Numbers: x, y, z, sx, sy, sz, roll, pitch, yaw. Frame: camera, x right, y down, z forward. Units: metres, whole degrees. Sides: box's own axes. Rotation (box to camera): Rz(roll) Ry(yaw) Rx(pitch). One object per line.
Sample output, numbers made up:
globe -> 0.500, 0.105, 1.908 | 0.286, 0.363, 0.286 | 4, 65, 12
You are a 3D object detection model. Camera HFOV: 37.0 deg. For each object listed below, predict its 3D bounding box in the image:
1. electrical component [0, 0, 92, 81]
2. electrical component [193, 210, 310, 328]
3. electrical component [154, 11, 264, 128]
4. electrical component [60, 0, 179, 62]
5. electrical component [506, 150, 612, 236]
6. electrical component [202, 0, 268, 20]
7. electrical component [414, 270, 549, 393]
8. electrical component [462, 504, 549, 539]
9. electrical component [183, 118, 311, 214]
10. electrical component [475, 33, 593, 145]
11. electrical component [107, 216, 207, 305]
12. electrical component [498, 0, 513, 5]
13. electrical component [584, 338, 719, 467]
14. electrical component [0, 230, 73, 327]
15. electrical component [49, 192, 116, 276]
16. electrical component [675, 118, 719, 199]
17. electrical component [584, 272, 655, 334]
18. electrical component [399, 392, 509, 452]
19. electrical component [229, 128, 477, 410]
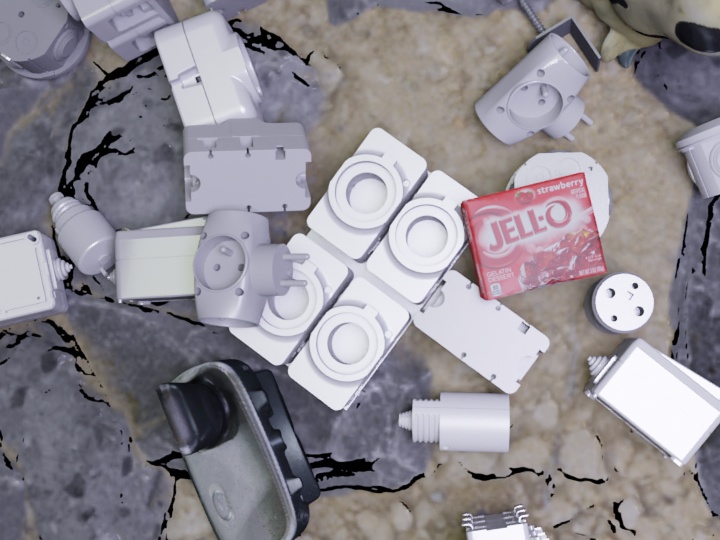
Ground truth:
electrical component -> -0.257, -0.194, 0.848 | 0.080, 0.051, 0.080 | 0, 86, 5
electrical component -> -0.073, 0.000, 0.757 | 0.079, 0.044, 0.077 | 0, 78, 19
electrical component -> -0.112, -0.146, 0.830 | 0.059, 0.054, 0.095 | -20, 84, 4
electrical component -> -0.211, -0.262, 0.821 | 0.060, 0.105, 0.186 | -26, 84, 3
electrical component -> 0.148, -0.050, 0.800 | 0.080, 0.051, 0.080 | 0, 86, 5
electrical component -> -0.086, -0.241, 0.836 | 0.089, 0.050, 0.055 | -24, 85, 3
electrical component -> 0.089, 0.046, 0.796 | 0.089, 0.056, 0.050 | 36, 90, 7
electrical component -> 0.099, 0.202, 0.752 | 0.079, 0.121, 0.063 | -10, 81, 4
electrical component -> -0.084, -0.077, 0.789 | 0.089, 0.055, 0.050 | -3, 121, -9
electrical component -> 0.141, -0.124, 0.804 | 0.079, 0.044, 0.077 | 33, 122, -26
electrical component -> -0.145, -0.006, 0.818 | 0.096, 0.062, 0.061 | -3, 86, 4
electrical component -> 0.125, -0.258, 0.815 | 0.095, 0.054, 0.059 | -42, 83, 1
electrical component -> 0.210, 0.087, 0.779 | 0.096, 0.062, 0.061 | 39, 90, 7
electrical component -> -0.269, 0.009, 0.834 | 0.096, 0.061, 0.061 | -13, 85, -4
electrical component -> -0.218, -0.031, 0.839 | 0.040, 0.040, 0.078 | -43, 66, 1
electrical component -> 0.274, -0.088, 0.777 | 0.080, 0.080, 0.051 | -22, 90, 3
electrical component -> 0.190, 0.025, 0.789 | 0.045, 0.055, 0.045 | 0, 86, 5
electrical component -> 0.070, 0.113, 0.800 | 0.081, 0.043, 0.043 | 1, 86, 5
electrical component -> 0.000, 0.000, 0.806 | 0.105, 0.060, 0.186 | 36, 90, 7
